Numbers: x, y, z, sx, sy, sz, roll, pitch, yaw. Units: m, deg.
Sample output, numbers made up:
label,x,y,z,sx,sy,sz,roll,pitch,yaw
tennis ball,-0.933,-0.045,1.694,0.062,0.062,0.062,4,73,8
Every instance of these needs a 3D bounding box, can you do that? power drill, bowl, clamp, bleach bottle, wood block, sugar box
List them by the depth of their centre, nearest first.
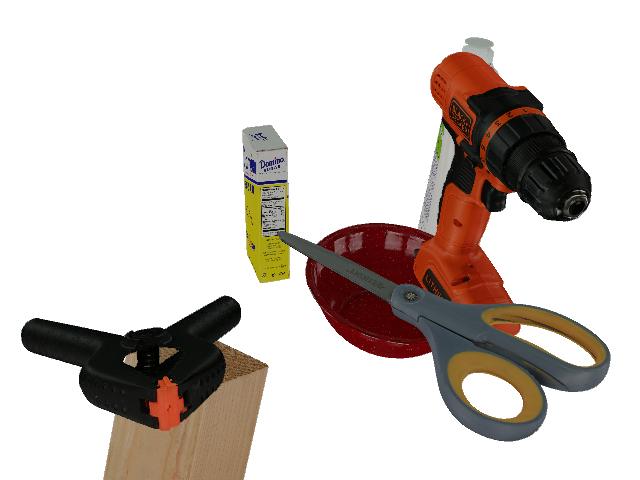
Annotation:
label,x,y,z,sx,sy,sz,roll,pitch,yaw
clamp,-0.109,0.078,0.732,0.164,0.036,0.210,-9,13,-21
power drill,0.124,-0.019,0.766,0.057,0.188,0.184,-6,38,-17
wood block,-0.124,0.193,0.919,0.090,0.206,0.090,21,18,27
bowl,0.064,0.054,0.958,0.162,0.055,0.162,6,39,-5
bleach bottle,0.143,-0.080,1.089,0.068,0.251,0.102,4,30,-2
sugar box,-0.068,-0.046,1.328,0.048,0.176,0.093,-9,25,-12

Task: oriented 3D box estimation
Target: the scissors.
label,x,y,z,sx,sy,sz,roll,pitch,yaw
scissors,0.047,0.047,0.557,0.202,0.016,0.096,15,42,21
